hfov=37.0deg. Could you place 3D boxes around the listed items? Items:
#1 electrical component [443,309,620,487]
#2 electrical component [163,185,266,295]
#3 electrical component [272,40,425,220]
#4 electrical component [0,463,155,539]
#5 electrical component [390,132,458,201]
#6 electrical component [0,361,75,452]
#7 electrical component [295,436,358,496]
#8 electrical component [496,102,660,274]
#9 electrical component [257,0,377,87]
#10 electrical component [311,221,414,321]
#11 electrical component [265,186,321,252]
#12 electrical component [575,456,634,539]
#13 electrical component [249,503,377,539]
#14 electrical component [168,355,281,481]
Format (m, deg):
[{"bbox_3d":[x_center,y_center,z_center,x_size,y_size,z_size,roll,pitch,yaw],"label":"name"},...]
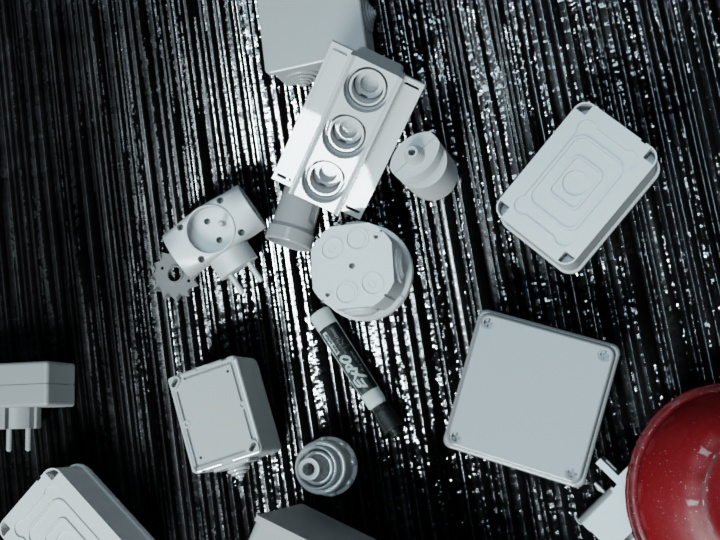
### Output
[{"bbox_3d":[0.132,0.097,0.819,0.109,0.056,0.108,15,87,17],"label":"electrical component"},{"bbox_3d":[-0.113,-0.018,0.906,0.077,0.044,0.079,-34,88,1],"label":"electrical component"},{"bbox_3d":[-0.009,-0.113,0.861,0.079,0.063,0.121,25,111,-3],"label":"electrical component"},{"bbox_3d":[-0.232,0.225,0.899,0.113,0.057,0.078,42,94,16],"label":"electrical component"},{"bbox_3d":[0.050,-0.084,0.853,0.043,0.081,0.043,-2,82,15],"label":"electrical component"},{"bbox_3d":[-0.297,0.120,0.936,0.083,0.047,0.075,-4,81,15],"label":"electrical component"},{"bbox_3d":[-0.031,0.156,0.851,0.048,0.062,0.048,-2,82,15],"label":"electrical component"},{"bbox_3d":[0.169,-0.062,0.831,0.078,0.057,0.113,40,94,16],"label":"electrical component"},{"bbox_3d":[-0.036,-0.209,0.910,0.100,0.048,0.099,-10,80,14],"label":"electrical component"},{"bbox_3d":[0.000,0.000,0.871,0.080,0.051,0.080,-2,82,15],"label":"electrical component"},{"bbox_3d":[-0.054,-0.043,0.898,0.040,0.040,0.046,14,81,16],"label":"electrical component"},{"bbox_3d":[0.198,0.178,0.797,0.064,0.042,0.081,-46,73,5],"label":"electrical component"},{"bbox_3d":[0.009,0.246,0.805,0.186,0.105,0.060,22,89,17],"label":"electrical component"},{"bbox_3d":[-0.106,0.124,0.877,0.062,0.061,0.096,-20,78,12],"label":"electrical component"}]
